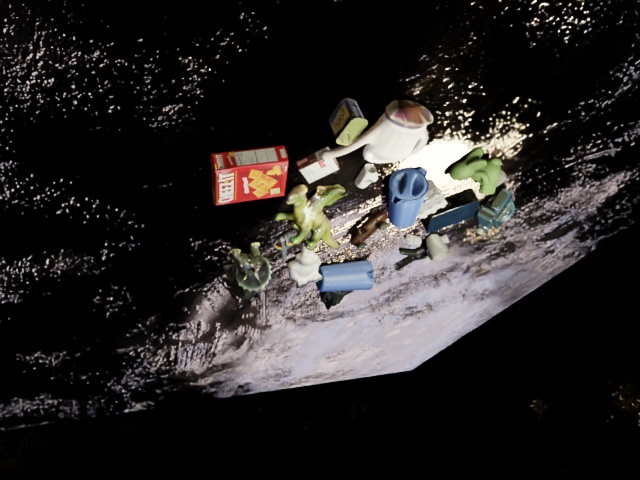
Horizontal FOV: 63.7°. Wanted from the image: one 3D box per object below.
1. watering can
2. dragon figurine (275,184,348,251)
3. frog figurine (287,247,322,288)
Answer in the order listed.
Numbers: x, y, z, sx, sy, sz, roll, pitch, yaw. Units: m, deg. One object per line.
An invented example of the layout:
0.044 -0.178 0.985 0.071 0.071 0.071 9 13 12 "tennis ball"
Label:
0.186 -0.305 1.512 0.349 0.106 0.219 -6 146 -28 "watering can"
0.005 -0.089 1.774 0.240 0.124 0.408 -44 145 22 "dragon figurine"
-0.064 0.093 2.057 0.137 0.125 0.157 -11 113 -2 "frog figurine"
